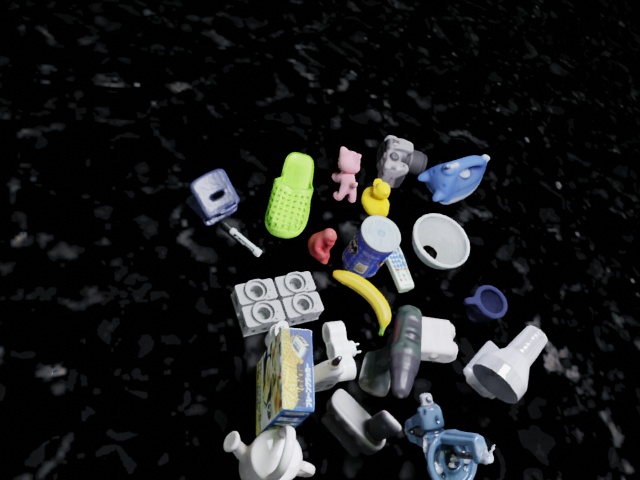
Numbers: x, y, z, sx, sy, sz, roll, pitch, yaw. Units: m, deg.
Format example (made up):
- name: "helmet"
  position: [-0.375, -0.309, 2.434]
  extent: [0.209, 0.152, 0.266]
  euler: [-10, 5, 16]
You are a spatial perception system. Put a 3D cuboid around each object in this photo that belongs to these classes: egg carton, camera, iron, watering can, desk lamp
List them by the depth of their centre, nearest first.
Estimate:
- name: "watering can"
  position: [-0.092, 0.405, 1.064]
  extent: [0.173, 0.194, 0.101]
  euler: [2, 59, -20]
- name: "desk lamp"
  position: [0.424, 0.290, 1.326]
  extent: [0.118, 0.213, 0.204]
  euler: [45, 55, 10]
- name: "egg carton"
  position: [0.259, 0.241, 1.382]
  extent: [0.150, 0.069, 0.107]
  euler: [8, 57, -16]
- name: "camera"
  position: [0.241, -0.227, 1.650]
  extent: [0.137, 0.100, 0.143]
  euler: [13, 56, -13]
- name: "iron"
  position: [0.420, -0.202, 1.679]
  extent: [0.259, 0.141, 0.118]
  euler: [-21, 69, -30]

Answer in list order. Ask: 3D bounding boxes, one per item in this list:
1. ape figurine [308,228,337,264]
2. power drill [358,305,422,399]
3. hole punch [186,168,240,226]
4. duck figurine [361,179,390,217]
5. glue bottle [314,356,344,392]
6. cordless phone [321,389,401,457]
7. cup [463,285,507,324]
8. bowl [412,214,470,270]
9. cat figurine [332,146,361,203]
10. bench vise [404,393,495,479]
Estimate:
- name: "ape figurine"
  position: [0.013, 0.005, 1.420]
  extent: [0.078, 0.092, 0.076]
  euler: [-35, 76, -34]
- name: "power drill"
  position: [0.159, 0.264, 1.243]
  extent: [0.076, 0.208, 0.230]
  euler: [23, 54, -6]
- name: "hole punch"
  position: [-0.254, -0.105, 1.386]
  extent: [0.109, 0.091, 0.101]
  euler: [-35, 76, -34]
- name: "duck figurine"
  position: [0.162, -0.117, 1.559]
  extent: [0.078, 0.086, 0.104]
  euler: [-2, 60, -22]
- name: "glue bottle"
  position: [0.015, 0.277, 1.200]
  extent: [0.078, 0.173, 0.037]
  euler: [-3, 60, -22]
- name: "cordless phone"
  position: [0.091, 0.359, 1.171]
  extent: [0.147, 0.185, 0.094]
  euler: [42, 54, 8]
- name: "cup"
  position: [0.405, 0.175, 1.465]
  extent: [0.118, 0.095, 0.091]
  euler: [4, 58, -19]
- name: "bowl"
  position: [0.313, 0.016, 1.541]
  extent: [0.168, 0.074, 0.167]
  euler: [10, 56, -15]
- name: "cat figurine"
  position: [0.079, -0.184, 1.549]
  extent: [0.067, 0.117, 0.127]
  euler: [3, 58, -19]
- name: "bench vise"
  position: [0.258, 0.418, 1.177]
  extent: [0.122, 0.219, 0.207]
  euler: [-27, 72, -32]
